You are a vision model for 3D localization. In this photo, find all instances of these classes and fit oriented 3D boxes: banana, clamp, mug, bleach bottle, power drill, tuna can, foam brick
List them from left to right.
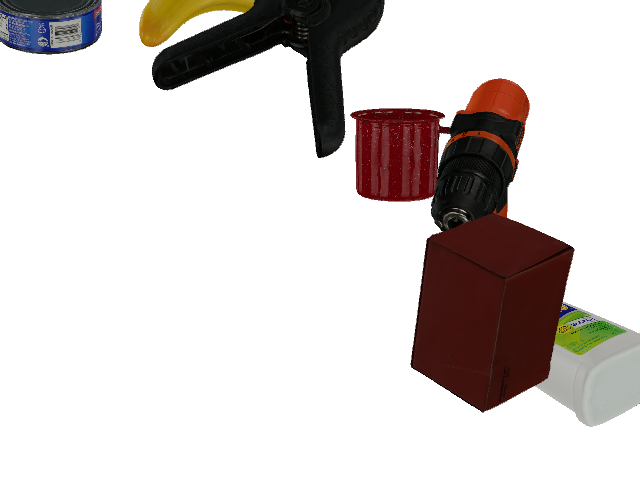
[{"bbox_3d":[-0.215,-0.179,0.841,0.086,0.034,0.086,4,35,-3],"label":"tuna can"},{"bbox_3d":[-0.107,-0.222,1.003,0.197,0.070,0.037,-22,-28,-47],"label":"banana"},{"bbox_3d":[-0.005,-0.123,0.641,0.120,0.171,0.039,35,-26,11],"label":"clamp"},{"bbox_3d":[0.088,-0.085,1.058,0.117,0.081,0.093,1,14,7],"label":"mug"},{"bbox_3d":[0.118,-0.006,0.803,0.057,0.188,0.184,11,37,16],"label":"power drill"},{"bbox_3d":[0.083,0.034,0.526,0.052,0.078,0.051,-18,36,-37],"label":"foam brick"},{"bbox_3d":[0.201,0.090,1.041,0.102,0.068,0.251,-19,27,-29],"label":"bleach bottle"}]
